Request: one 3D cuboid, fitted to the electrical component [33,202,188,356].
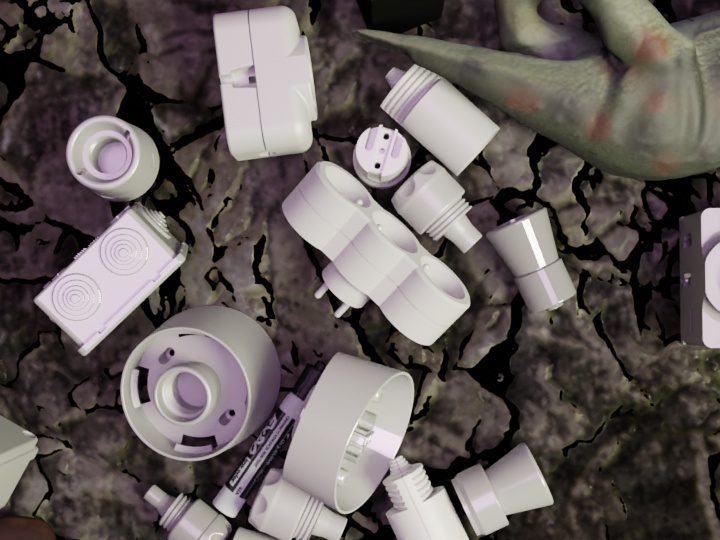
[{"bbox_3d":[-0.161,0.002,0.701,0.100,0.100,0.048,-44,100,-1],"label":"electrical component"}]

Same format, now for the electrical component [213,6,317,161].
[{"bbox_3d":[-0.062,-0.126,0.726,0.059,0.053,0.095,-7,87,1],"label":"electrical component"}]

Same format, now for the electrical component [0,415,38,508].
[{"bbox_3d":[-0.281,0.115,0.693,0.109,0.109,0.056,29,91,2],"label":"electrical component"}]

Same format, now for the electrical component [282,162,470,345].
[{"bbox_3d":[0.000,0.000,0.721,0.138,0.052,0.073,44,111,3],"label":"electrical component"}]

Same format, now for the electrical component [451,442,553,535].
[{"bbox_3d":[0.094,0.146,0.715,0.055,0.045,0.045,-25,87,1],"label":"electrical component"}]

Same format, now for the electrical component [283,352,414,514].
[{"bbox_3d":[-0.007,0.104,0.695,0.064,0.099,0.099,23,88,8],"label":"electrical component"}]

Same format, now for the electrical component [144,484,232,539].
[{"bbox_3d":[-0.119,0.168,0.724,0.061,0.035,0.035,37,89,5],"label":"electrical component"}]

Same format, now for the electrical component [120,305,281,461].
[{"bbox_3d":[-0.109,0.077,0.725,0.099,0.064,0.099,1,97,11],"label":"electrical component"}]

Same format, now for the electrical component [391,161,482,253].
[{"bbox_3d":[0.055,-0.039,0.725,0.043,0.043,0.062,-44,88,-1],"label":"electrical component"}]

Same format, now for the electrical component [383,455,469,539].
[{"bbox_3d":[0.041,0.162,0.716,0.043,0.043,0.081,-25,87,0],"label":"electrical component"}]

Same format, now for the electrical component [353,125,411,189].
[{"bbox_3d":[0.015,-0.077,0.726,0.040,0.046,0.040,0,87,1],"label":"electrical component"}]

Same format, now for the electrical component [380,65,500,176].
[{"bbox_3d":[0.050,-0.107,0.728,0.081,0.043,0.043,43,89,3],"label":"electrical component"}]

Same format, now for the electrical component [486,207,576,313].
[{"bbox_3d":[0.118,-0.004,0.724,0.044,0.044,0.065,-25,92,0],"label":"electrical component"}]

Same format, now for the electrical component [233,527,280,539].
[{"bbox_3d":[-0.058,0.222,0.715,0.077,0.043,0.079,20,88,2],"label":"electrical component"}]

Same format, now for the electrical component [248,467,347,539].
[{"bbox_3d":[-0.040,0.162,0.718,0.062,0.043,0.043,24,88,1],"label":"electrical component"}]

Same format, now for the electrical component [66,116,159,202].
[{"bbox_3d":[-0.168,-0.076,0.729,0.055,0.047,0.055,0,87,1],"label":"electrical component"}]

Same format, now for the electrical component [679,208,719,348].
[{"bbox_3d":[0.294,0.006,0.708,0.150,0.061,0.089,0,87,1],"label":"electrical component"}]
